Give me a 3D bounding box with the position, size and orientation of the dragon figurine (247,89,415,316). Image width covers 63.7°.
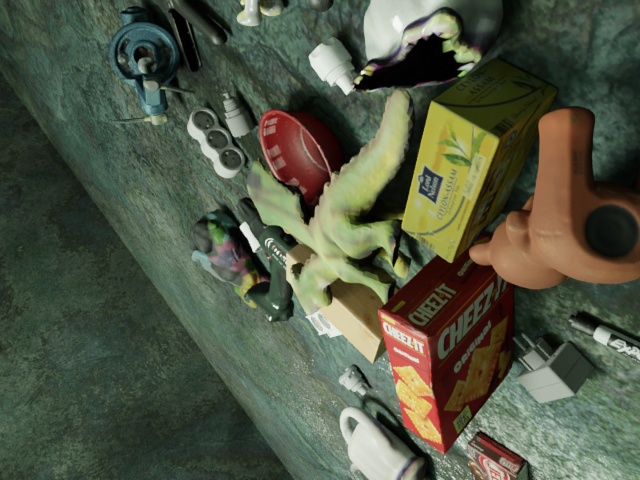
[{"bbox_3d":[0.002,-0.033,0.654,0.244,0.400,0.125,18,47,22],"label":"dragon figurine"}]

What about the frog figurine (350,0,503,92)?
[{"bbox_3d":[0.083,-0.216,0.435,0.123,0.161,0.136,1,-13,-13],"label":"frog figurine"}]

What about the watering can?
[{"bbox_3d":[0.137,0.508,1.180,0.105,0.339,0.227,-36,50,-27],"label":"watering can"}]
